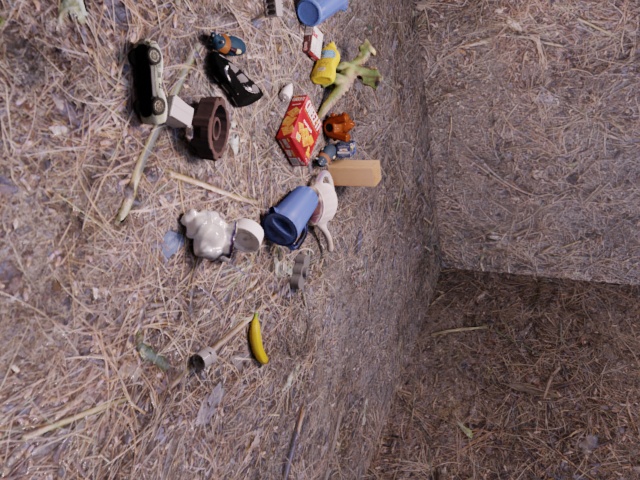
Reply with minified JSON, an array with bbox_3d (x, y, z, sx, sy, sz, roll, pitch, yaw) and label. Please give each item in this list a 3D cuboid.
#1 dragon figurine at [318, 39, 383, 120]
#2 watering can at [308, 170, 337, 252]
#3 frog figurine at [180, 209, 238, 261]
[{"bbox_3d":[0.137,-0.660,2.129,0.120,0.243,0.417,53,45,-59],"label":"dragon figurine"},{"bbox_3d":[0.006,-0.104,2.065,0.226,0.104,0.345,-18,109,-61],"label":"watering can"},{"bbox_3d":[-0.324,-0.019,1.449,0.158,0.122,0.138,21,80,-25],"label":"frog figurine"}]
